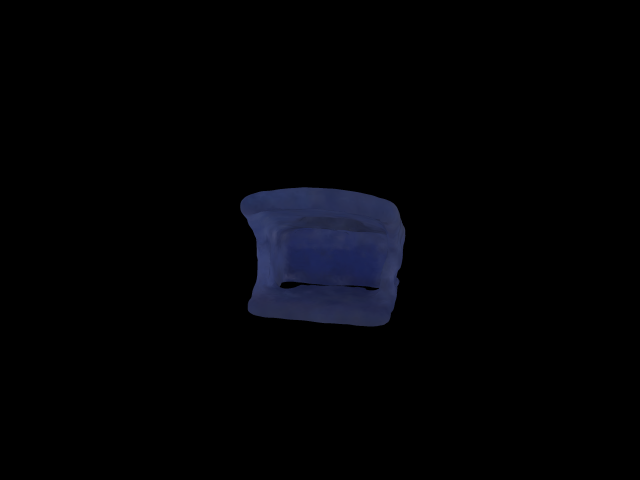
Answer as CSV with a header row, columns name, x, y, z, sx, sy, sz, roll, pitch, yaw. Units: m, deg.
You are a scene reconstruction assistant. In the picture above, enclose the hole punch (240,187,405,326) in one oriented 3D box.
name,x,y,z,sx,sy,sz,roll,pitch,yaw
hole punch,0.004,0.001,0.400,0.108,0.091,0.101,3,16,11
